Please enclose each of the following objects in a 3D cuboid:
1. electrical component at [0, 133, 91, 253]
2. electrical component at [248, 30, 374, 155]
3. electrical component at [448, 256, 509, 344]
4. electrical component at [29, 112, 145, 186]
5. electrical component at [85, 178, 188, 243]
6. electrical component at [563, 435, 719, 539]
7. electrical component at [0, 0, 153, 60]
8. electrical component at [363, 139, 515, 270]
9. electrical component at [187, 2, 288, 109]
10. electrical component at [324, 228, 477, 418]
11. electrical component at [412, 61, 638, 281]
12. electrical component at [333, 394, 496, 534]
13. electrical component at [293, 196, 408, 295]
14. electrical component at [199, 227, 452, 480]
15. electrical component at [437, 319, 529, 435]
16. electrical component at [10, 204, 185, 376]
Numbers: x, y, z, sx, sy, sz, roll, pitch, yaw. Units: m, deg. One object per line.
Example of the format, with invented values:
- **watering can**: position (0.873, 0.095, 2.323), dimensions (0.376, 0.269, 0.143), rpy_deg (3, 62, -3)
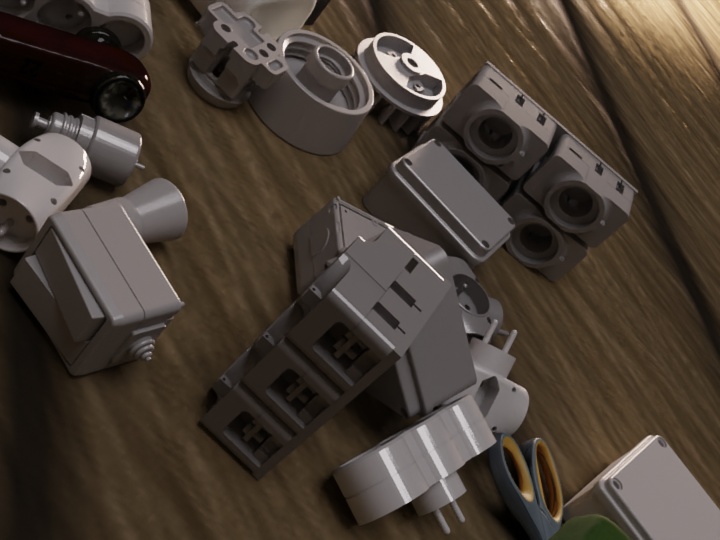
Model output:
- **electrical component**: position (-0.220, -0.059, 0.674), dimensions (0.079, 0.043, 0.077), rpy_deg (34, 36, -9)
- **electrical component**: position (-0.038, -0.160, 0.931), dimensions (0.108, 0.060, 0.108), rpy_deg (25, 40, -24)
- **electrical component**: position (0.089, 0.036, 0.873), dimensions (0.079, 0.044, 0.077), rpy_deg (17, 44, -32)
- **electrical component**: position (-0.186, -0.087, 0.735), dimensions (0.078, 0.040, 0.040), rpy_deg (22, 41, -26)
- **electrical component**: position (-0.153, -0.033, 0.715), dimensions (0.065, 0.044, 0.044), rpy_deg (-25, 73, -47)
- **electrical component**: position (0.226, 0.199, 0.834), dimensions (0.109, 0.056, 0.108), rpy_deg (-21, 70, -51)
- **electrical component**: position (-0.224, -0.212, 0.811), dimensions (0.138, 0.052, 0.073), rpy_deg (16, 45, -33)
- **electrical component**: position (0.070, -0.049, 0.928), dimensions (0.113, 0.057, 0.078), rpy_deg (47, 36, 4)
- **electrical component**: position (-0.106, -0.170, 0.879), dimensions (0.078, 0.057, 0.058), rpy_deg (45, 36, 1)
- **electrical component**: position (0.027, 0.036, 0.742), dimensions (0.057, 0.078, 0.113), rpy_deg (-26, 116, -23)
- **electrical component**: position (0.149, -0.087, 0.999), dimensions (0.186, 0.105, 0.060), rpy_deg (39, 37, -6)
- **electrical component**: position (0.047, 0.141, 0.724), dimensions (0.138, 0.052, 0.073), rpy_deg (-20, 80, -51)
- **electrical component**: position (0.000, 0.000, 0.815), dimensions (0.096, 0.061, 0.061), rpy_deg (26, 41, -34)
- **electrical component**: position (-0.026, 0.049, 0.662), dimensions (0.062, 0.150, 0.089), rpy_deg (44, 36, -2)
- **electrical component**: position (0.093, 0.077, 0.815), dimensions (0.077, 0.079, 0.043), rpy_deg (28, -3, -20)
- **electrical component**: position (-0.157, 0.017, 0.643), dimensions (0.061, 0.061, 0.096), rpy_deg (-15, 66, -50)
